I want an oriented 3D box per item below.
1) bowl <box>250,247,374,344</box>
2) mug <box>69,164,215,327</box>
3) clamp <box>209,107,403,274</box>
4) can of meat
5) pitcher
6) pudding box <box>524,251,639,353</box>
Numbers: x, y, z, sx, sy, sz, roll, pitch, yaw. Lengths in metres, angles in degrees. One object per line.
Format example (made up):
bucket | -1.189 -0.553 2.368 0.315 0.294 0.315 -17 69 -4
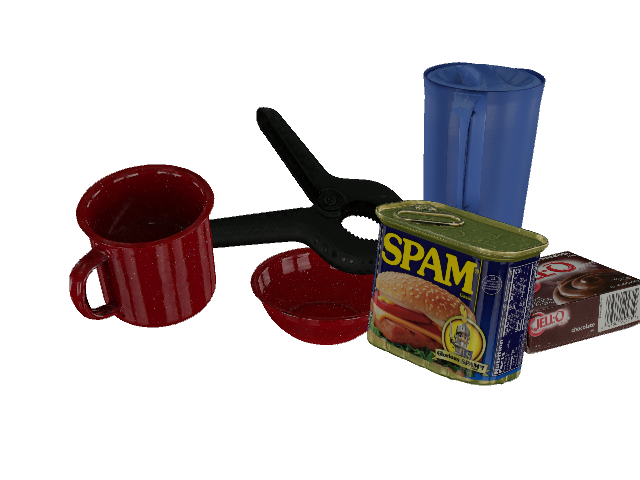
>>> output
bowl | 0.005 0.067 1.163 0.162 0.055 0.162 1 28 -1
mug | -0.124 0.012 0.737 0.093 0.081 0.117 24 47 29
clamp | -0.003 -0.019 0.920 0.210 0.164 0.036 28 -33 11
can of meat | 0.076 0.030 0.629 0.102 0.084 0.057 21 23 41
pitcher | 0.174 -0.073 1.211 0.149 0.243 0.145 -9 24 -23
pudding box | 0.173 0.044 0.808 0.113 0.039 0.090 -9 20 -27
